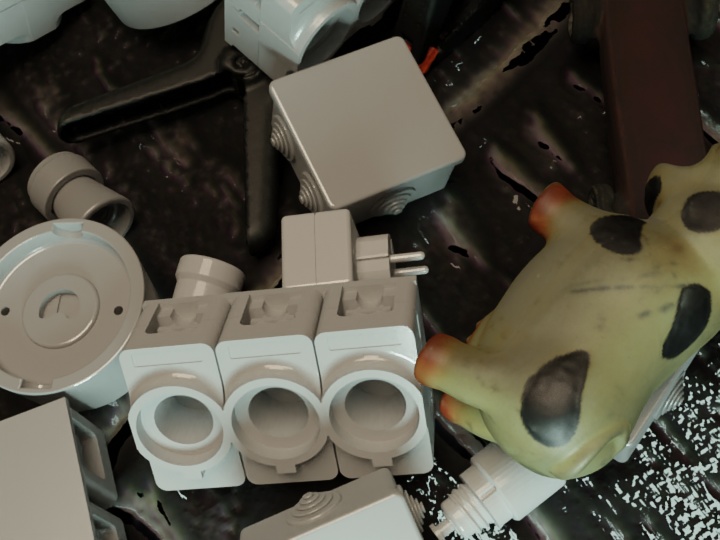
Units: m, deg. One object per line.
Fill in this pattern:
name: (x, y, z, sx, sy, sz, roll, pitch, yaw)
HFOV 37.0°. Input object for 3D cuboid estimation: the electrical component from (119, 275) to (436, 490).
electrical component: (-0.040, 0.062, 0.566, 0.150, 0.089, 0.061, -5, 27, 8)

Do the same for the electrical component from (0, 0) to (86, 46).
electrical component: (-0.291, -0.184, 0.728, 0.105, 0.060, 0.186, 34, 56, 27)

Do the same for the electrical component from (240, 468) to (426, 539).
electrical component: (-0.006, 0.156, 0.529, 0.100, 0.048, 0.099, -23, 99, -1)

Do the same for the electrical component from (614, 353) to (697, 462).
electrical component: (0.128, 0.043, 0.575, 0.100, 0.048, 0.099, 31, 75, 22)

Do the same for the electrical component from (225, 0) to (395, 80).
electrical component: (-0.008, -0.189, 0.659, 0.062, 0.089, 0.150, 42, 70, 10)

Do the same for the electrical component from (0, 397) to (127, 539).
electrical component: (-0.225, 0.157, 0.583, 0.186, 0.060, 0.105, -21, 63, 1)

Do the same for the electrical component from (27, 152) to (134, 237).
electrical component: (-0.176, -0.043, 0.676, 0.045, 0.045, 0.055, -44, 65, -11)

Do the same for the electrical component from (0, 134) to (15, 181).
electrical component: (-0.263, -0.091, 0.719, 0.044, 0.044, 0.065, -32, 59, -5)

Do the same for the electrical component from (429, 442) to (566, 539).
electrical component: (0.070, 0.113, 0.558, 0.078, 0.040, 0.040, -37, 64, -7)

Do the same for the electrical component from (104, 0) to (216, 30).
electrical component: (-0.129, -0.209, 0.731, 0.108, 0.060, 0.108, -15, 43, 15)

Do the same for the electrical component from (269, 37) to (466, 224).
electrical component: (0.002, -0.079, 0.641, 0.100, 0.048, 0.099, -23, 74, -15)

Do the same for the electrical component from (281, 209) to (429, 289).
electrical component: (0.000, 0.000, 0.611, 0.077, 0.065, 0.047, -6, 64, 8)

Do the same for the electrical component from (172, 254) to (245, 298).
electrical component: (-0.093, 0.019, 0.635, 0.040, 0.040, 0.046, 10, 73, 15)

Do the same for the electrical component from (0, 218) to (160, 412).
electrical component: (-0.168, 0.031, 0.631, 0.108, 0.060, 0.108, -4, 64, 9)
